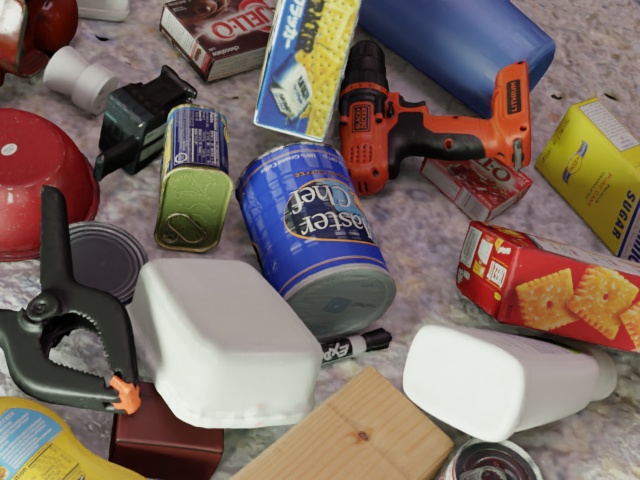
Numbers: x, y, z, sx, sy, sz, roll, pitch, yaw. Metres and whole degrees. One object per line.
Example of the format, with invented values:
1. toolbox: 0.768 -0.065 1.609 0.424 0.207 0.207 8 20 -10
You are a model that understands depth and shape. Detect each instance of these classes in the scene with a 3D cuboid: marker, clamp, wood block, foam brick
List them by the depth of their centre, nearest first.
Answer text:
1. wood block: -0.010 0.193 0.751 0.091 0.090 0.205 42 51 18
2. foam brick: -0.113 0.141 0.785 0.078 0.051 0.053 9 48 -12
3. clamp: -0.200 0.050 0.794 0.210 0.036 0.164 29 64 25
4. marker: 0.007 0.094 0.888 0.120 0.020 0.020 -12 56 -27

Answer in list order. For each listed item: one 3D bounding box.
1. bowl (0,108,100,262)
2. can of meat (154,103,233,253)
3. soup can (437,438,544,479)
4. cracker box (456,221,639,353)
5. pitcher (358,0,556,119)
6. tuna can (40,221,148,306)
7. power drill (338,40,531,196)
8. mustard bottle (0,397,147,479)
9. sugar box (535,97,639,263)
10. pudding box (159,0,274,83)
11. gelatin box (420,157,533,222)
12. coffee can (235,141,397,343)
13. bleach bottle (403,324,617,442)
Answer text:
1. bowl: -0.264 -0.060 0.900 0.162 0.055 0.162 9 49 -11
2. can of meat: -0.110 -0.054 0.918 0.057 0.102 0.084 5 48 -13
3. soup can: 0.112 0.198 0.780 0.068 0.102 0.068 10 49 -11
4. cracker box: 0.238 0.049 0.919 0.213 0.072 0.164 14 6 -8
5. pitcher: 0.136 -0.248 1.144 0.243 0.149 0.144 42 37 13
6. tuna can: -0.184 0.028 0.867 0.086 0.034 0.086 10 49 -12
7. power drill: 0.110 -0.128 1.044 0.188 0.057 0.184 -4 58 11
8. mustard bottle: -0.203 0.163 0.730 0.192 0.058 0.096 34 52 10
9. sugar box: 0.298 -0.047 1.058 0.048 0.093 0.176 -18 59 -30
10. pudding box: -0.095 -0.215 1.099 0.113 0.039 0.090 -26 63 -34
11. gelatin box: 0.155 -0.064 1.065 0.073 0.030 0.089 -31 67 -37
12. coffee can: -0.006 0.001 0.905 0.102 0.103 0.140 -4 53 -22
13. bleach bottle: 0.175 0.108 0.848 0.103 0.068 0.250 22 10 39
